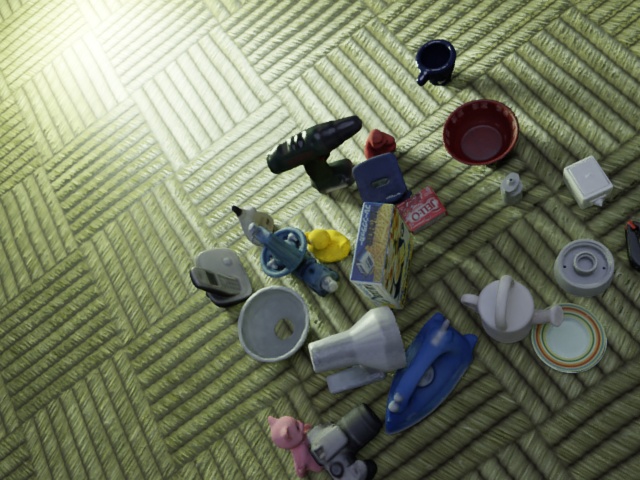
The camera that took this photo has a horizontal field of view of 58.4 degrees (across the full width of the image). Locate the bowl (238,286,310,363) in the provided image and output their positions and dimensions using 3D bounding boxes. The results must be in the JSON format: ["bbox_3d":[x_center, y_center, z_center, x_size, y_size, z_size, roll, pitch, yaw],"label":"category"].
[{"bbox_3d":[-0.090,0.187,1.247,0.167,0.075,0.167,-6,69,17],"label":"bowl"}]

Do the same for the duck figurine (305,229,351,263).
[{"bbox_3d":[0.012,0.005,1.271,0.104,0.086,0.077,10,74,22],"label":"duck figurine"}]

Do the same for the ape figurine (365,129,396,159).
[{"bbox_3d":[0.133,-0.220,1.307,0.077,0.092,0.076,-19,66,12],"label":"ape figurine"}]

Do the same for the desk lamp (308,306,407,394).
[{"bbox_3d":[0.075,0.218,1.100,0.203,0.214,0.118,-22,65,11],"label":"desk lamp"}]

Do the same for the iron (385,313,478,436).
[{"bbox_3d":[0.188,0.260,1.086,0.118,0.142,0.258,32,84,26],"label":"iron"}]

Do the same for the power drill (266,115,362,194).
[{"bbox_3d":[0.007,-0.186,1.273,0.229,0.209,0.075,-17,66,13],"label":"power drill"}]

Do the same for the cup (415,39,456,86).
[{"bbox_3d":[0.265,-0.388,1.320,0.091,0.095,0.118,31,83,26],"label":"cup"}]

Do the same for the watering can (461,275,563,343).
[{"bbox_3d":[0.349,0.123,1.050,0.172,0.194,0.101,-11,68,15],"label":"watering can"}]

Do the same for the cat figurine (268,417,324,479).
[{"bbox_3d":[-0.053,0.403,1.132,0.067,0.118,0.127,-27,64,8],"label":"cat figurine"}]

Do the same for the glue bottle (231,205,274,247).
[{"bbox_3d":[-0.157,-0.043,1.299,0.037,0.173,0.078,8,74,22],"label":"glue bottle"}]

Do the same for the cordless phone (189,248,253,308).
[{"bbox_3d":[-0.239,0.070,1.280,0.094,0.185,0.147,-34,64,5],"label":"cordless phone"}]

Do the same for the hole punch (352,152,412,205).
[{"bbox_3d":[0.137,-0.128,1.272,0.108,0.091,0.101,-20,66,12],"label":"hole punch"}]

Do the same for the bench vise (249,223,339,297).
[{"bbox_3d":[-0.052,0.028,1.210,0.206,0.220,0.121,14,76,23],"label":"bench vise"}]

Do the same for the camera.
[{"bbox_3d":[0.060,0.394,1.105,0.137,0.101,0.143,-42,63,1],"label":"camera"}]
